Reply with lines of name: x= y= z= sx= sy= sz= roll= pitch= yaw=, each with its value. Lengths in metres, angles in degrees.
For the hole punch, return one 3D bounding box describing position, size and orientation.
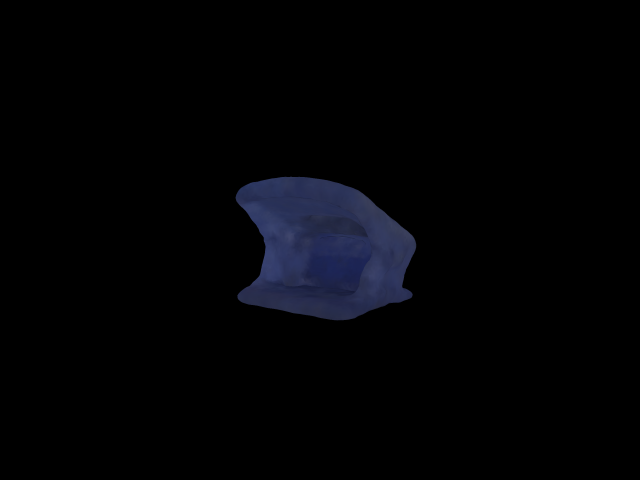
hole punch: x=0.004 y=0.001 z=0.400 sx=0.108 sy=0.091 sz=0.101 roll=5 pitch=8 yaw=36
